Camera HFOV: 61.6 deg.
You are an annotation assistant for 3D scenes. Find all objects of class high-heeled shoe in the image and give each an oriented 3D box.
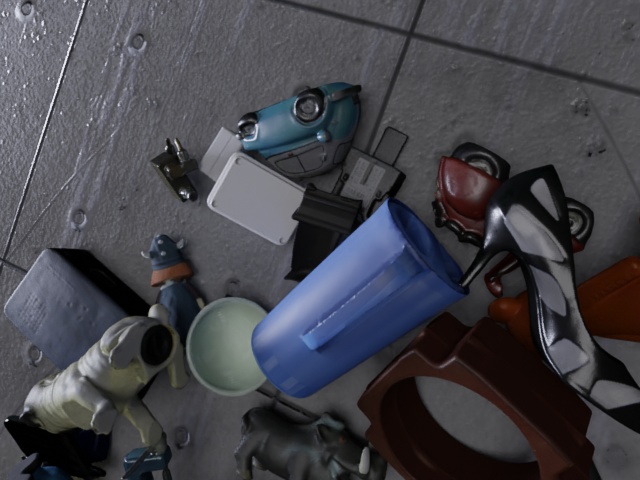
[{"bbox_3d":[0.244,0.051,0.488,0.249,0.086,0.145,42,100,14],"label":"high-heeled shoe"}]

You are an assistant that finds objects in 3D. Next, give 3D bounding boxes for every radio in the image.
[{"bbox_3d":[-0.323,0.118,0.761,0.230,0.073,0.131,36,98,13],"label":"radio"}]

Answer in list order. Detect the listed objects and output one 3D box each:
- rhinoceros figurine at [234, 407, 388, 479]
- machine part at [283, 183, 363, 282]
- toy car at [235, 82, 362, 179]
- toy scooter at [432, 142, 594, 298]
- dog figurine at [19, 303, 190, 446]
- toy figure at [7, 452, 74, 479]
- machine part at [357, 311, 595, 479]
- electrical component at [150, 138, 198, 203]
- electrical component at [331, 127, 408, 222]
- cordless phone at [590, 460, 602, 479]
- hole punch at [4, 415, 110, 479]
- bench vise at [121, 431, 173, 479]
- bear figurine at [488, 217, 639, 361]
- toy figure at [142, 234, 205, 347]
[{"bbox_3d":[-0.012,0.265,0.664,0.191,0.073,0.112,12,81,19],"label":"rhinoceros figurine"},{"bbox_3d":[-0.001,-0.002,0.648,0.084,0.039,0.138,14,128,-11],"label":"machine part"},{"bbox_3d":[-0.017,-0.127,0.662,0.162,0.109,0.102,-16,101,24],"label":"toy car"},{"bbox_3d":[0.197,-0.016,0.606,0.184,0.075,0.135,33,99,11],"label":"toy scooter"},{"bbox_3d":[-0.274,0.159,0.667,0.191,0.121,0.172,0,52,33],"label":"dog figurine"},{"bbox_3d":[-0.361,0.373,0.734,0.089,0.082,0.180,-12,119,28],"label":"toy figure"},{"bbox_3d":[0.156,0.190,0.560,0.201,0.087,0.201,42,134,12],"label":"machine part"},{"bbox_3d":[-0.192,-0.094,0.722,0.045,0.102,0.078,-39,114,-15],"label":"electrical component"},{"bbox_3d":[0.067,-0.083,0.661,0.075,0.047,0.119,33,99,15],"label":"electrical component"},{"bbox_3d":[0.257,0.310,0.583,0.147,0.088,0.184,-24,70,16],"label":"cordless phone"},{"bbox_3d":[-0.363,0.270,0.769,0.142,0.092,0.115,0,119,15],"label":"hole punch"},{"bbox_3d":[-0.204,0.355,0.680,0.224,0.129,0.240,-7,104,9],"label":"bench vise"},{"bbox_3d":[0.291,0.061,0.567,0.196,0.132,0.120,-19,119,44],"label":"bear figurine"},{"bbox_3d":[-0.199,0.069,0.731,0.058,0.064,0.154,-32,71,52],"label":"toy figure"}]
